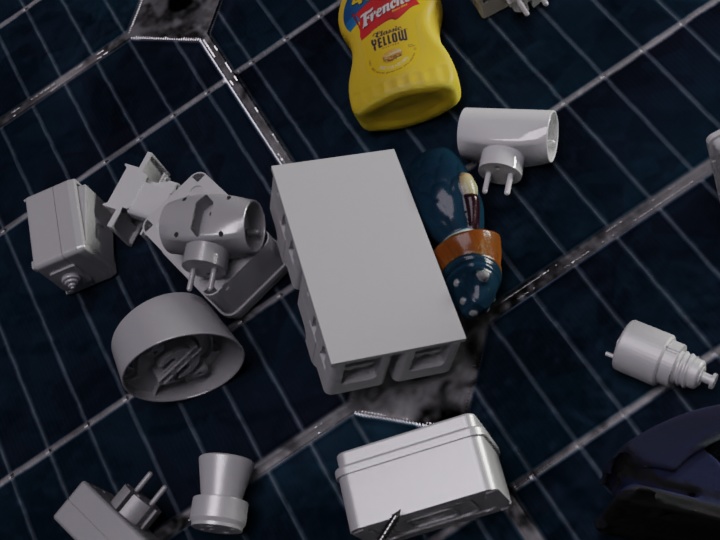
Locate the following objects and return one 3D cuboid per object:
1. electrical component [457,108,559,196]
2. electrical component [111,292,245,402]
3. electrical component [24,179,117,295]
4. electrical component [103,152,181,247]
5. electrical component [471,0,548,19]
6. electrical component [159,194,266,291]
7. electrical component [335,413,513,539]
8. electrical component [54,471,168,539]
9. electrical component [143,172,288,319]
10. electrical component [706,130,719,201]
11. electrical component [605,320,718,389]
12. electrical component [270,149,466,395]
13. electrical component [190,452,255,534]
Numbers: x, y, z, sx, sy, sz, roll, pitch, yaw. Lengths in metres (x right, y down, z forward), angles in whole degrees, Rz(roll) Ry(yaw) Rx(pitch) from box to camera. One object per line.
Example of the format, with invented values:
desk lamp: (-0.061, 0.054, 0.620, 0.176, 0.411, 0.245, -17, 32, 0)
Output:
electrical component: (0.121, -0.098, 0.900, 0.077, 0.043, 0.079, 5, 67, 22)
electrical component: (-0.152, 0.068, 0.885, 0.099, 0.099, 0.064, -36, 53, 0)
electrical component: (-0.262, -0.026, 0.989, 0.061, 0.061, 0.096, -22, 60, 8)
electrical component: (-0.194, -0.062, 0.995, 0.064, 0.042, 0.081, 18, 72, 22)
electrical component: (0.144, -0.258, 0.969, 0.083, 0.047, 0.075, -27, 59, 5)
electrical component: (-0.124, -0.019, 0.879, 0.077, 0.043, 0.079, 0, 65, 20)
electrical component: (0.046, 0.153, 0.783, 0.113, 0.078, 0.057, -19, 63, 10)
electrical component: (-0.185, 0.197, 0.861, 0.083, 0.047, 0.075, 34, 80, 30)
electrical component: (-0.124, -0.021, 0.941, 0.078, 0.057, 0.113, -45, 59, -5)
electrical component: (0.312, -0.076, 0.790, 0.100, 0.099, 0.048, -29, 46, 5)
electrical component: (0.222, 0.066, 0.785, 0.078, 0.040, 0.040, 23, 75, 27)
electrical component: (0.000, 0.000, 0.861, 0.105, 0.060, 0.186, -10, 59, -15)
electrical component: (-0.109, 0.176, 0.846, 0.045, 0.045, 0.055, -2, 65, 18)
